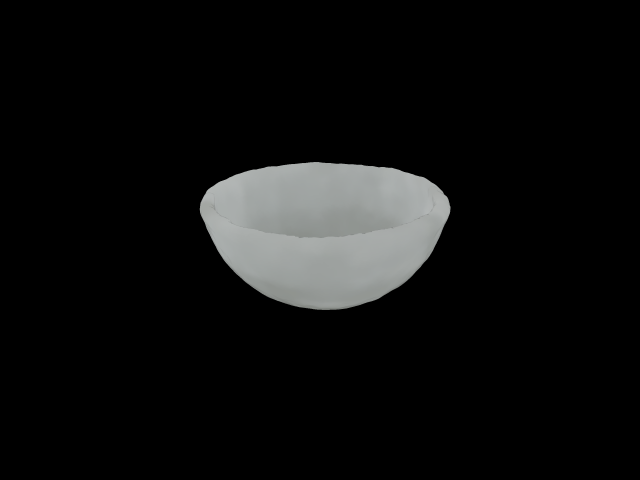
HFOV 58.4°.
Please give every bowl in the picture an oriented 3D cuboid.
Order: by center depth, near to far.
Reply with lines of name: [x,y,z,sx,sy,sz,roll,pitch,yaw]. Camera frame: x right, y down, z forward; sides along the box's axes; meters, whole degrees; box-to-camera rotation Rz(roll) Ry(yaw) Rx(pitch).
bowl: [0.004,0.001,0.400,0.167,0.075,0.167,0,23,0]
